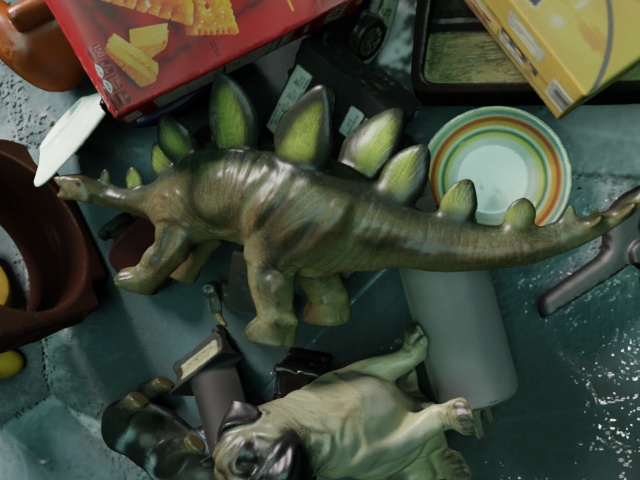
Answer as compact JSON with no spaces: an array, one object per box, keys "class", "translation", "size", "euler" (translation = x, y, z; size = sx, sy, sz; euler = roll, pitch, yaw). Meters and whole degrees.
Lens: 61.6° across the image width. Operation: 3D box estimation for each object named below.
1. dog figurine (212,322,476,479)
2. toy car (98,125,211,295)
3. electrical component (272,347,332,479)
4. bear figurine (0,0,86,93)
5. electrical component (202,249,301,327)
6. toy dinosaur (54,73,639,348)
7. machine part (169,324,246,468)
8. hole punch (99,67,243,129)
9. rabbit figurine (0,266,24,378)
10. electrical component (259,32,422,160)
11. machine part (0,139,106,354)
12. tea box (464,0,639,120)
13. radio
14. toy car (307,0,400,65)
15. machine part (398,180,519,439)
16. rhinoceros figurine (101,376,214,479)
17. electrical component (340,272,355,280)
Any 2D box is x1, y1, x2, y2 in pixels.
[{"class":"dog figurine","translation":[0.015,0.172,0.450],"size":[0.191,0.121,0.172],"euler":[-18,126,-10]},{"class":"toy car","translation":[-0.136,-0.030,0.541],"size":[0.202,0.053,0.089],"euler":[-42,89,15]},{"class":"electrical component","translation":[-0.020,0.171,0.519],"size":[0.048,0.075,0.119],"euler":[8,98,10]},{"class":"bear figurine","translation":[-0.231,-0.242,0.518],"size":[0.196,0.120,0.132],"euler":[-43,81,9]},{"class":"electrical component","translation":[-0.063,0.051,0.534],"size":[0.102,0.045,0.078],"euler":[15,97,11]},{"class":"toy dinosaur","translation":[-0.019,-0.021,0.422],"size":[0.472,0.105,0.198],"euler":[12,106,17]},{"class":"machine part","translation":[-0.103,0.155,0.525],"size":[0.084,0.039,0.139],"euler":[-38,47,6]},{"class":"hole punch","translation":[-0.131,-0.153,0.500],"size":[0.092,0.142,0.115],"euler":[29,105,-13]},{"class":"rabbit figurine","translation":[-0.405,0.098,0.591],"size":[0.162,0.122,0.173],"euler":[47,115,-4]},{"class":"electrical component","translation":[0.022,-0.097,0.479],"size":[0.134,0.058,0.115],"euler":[43,133,6]},{"class":"machine part","translation":[-0.317,0.006,0.505],"size":[0.087,0.201,0.201],"euler":[-26,88,15]},{"class":"tea box","translation":[0.153,-0.176,0.377],"size":[0.068,0.098,0.169],"euler":[-35,86,12]},{"class":"radio","translation":[0.196,-0.183,0.452],"size":[0.230,0.073,0.131],"euler":[3,94,11]},{"class":"toy car","translation":[0.045,-0.243,0.463],"size":[0.074,0.056,0.201],"euler":[39,128,20]},{"class":"machine part","translation":[0.117,0.056,0.472],"size":[0.079,0.079,0.243],"euler":[-15,96,12]},{"class":"rhinoceros figurine","translation":[-0.146,0.229,0.547],"size":[0.190,0.073,0.112],"euler":[40,99,7]},{"class":"electrical component","translation":[-0.001,-0.002,0.521],"size":[0.094,0.021,0.063],"euler":[30,74,10]}]
